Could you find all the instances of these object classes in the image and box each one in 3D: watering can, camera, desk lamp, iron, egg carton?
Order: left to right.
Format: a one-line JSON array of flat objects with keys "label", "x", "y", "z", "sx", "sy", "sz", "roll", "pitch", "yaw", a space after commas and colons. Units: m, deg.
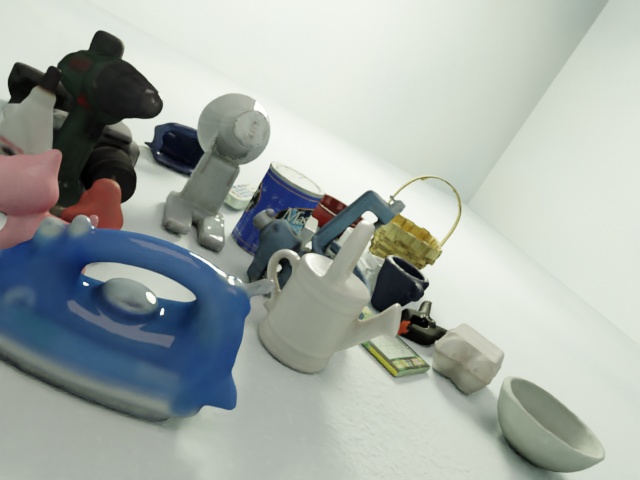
[{"label": "camera", "x": -0.312, "y": -0.118, "z": 0.796, "sx": 0.144, "sy": 0.100, "sz": 0.136, "roll": 17, "pitch": 22, "yaw": -41}, {"label": "iron", "x": -0.171, "y": 0.049, "z": 0.493, "sx": 0.259, "sy": 0.141, "sz": 0.118, "roll": 26, "pitch": 17, "yaw": -21}, {"label": "desk lamp", "x": -0.150, "y": -0.122, "z": 0.905, "sx": 0.118, "sy": 0.213, "sz": 0.203, "roll": 25, "pitch": 17, "yaw": -22}, {"label": "watering can", "x": 0.019, "y": 0.063, "z": 0.707, "sx": 0.173, "sy": 0.194, "sz": 0.101, "roll": 29, "pitch": 16, "yaw": -11}, {"label": "egg carton", "x": 0.249, "y": 0.197, "z": 0.963, "sx": 0.107, "sy": 0.069, "sz": 0.151, "roll": 38, "pitch": 17, "yaw": 19}]

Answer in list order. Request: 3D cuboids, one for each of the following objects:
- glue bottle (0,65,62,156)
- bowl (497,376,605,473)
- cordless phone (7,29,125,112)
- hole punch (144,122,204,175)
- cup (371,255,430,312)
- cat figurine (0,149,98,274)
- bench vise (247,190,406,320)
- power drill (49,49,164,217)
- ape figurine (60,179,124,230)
[{"label": "glue bottle", "x": -0.325, "y": -0.115, "z": 0.633, "sx": 0.078, "sy": 0.173, "sz": 0.037, "roll": 32, "pitch": 16, "yaw": 1}, {"label": "bowl", "x": 0.321, "y": 0.282, "z": 0.839, "sx": 0.168, "sy": 0.074, "sz": 0.167, "roll": 29, "pitch": 16, "yaw": -9}, {"label": "cordless phone", "x": -0.401, "y": -0.264, "z": 0.912, "sx": 0.148, "sy": 0.185, "sz": 0.094, "roll": 26, "pitch": 17, "yaw": -20}, {"label": "hole punch", "x": -0.268, "y": -0.189, "z": 1.106, "sx": 0.109, "sy": 0.091, "sz": 0.100, "roll": 21, "pitch": 20, "yaw": -35}, {"label": "cup", "x": 0.139, "y": 0.095, "z": 1.016, "sx": 0.092, "sy": 0.095, "sz": 0.117, "roll": 24, "pitch": 18, "yaw": -26}, {"label": "cat figurine", "x": -0.281, "y": -0.032, "z": 0.572, "sx": 0.128, "sy": 0.117, "sz": 0.067, "roll": 32, "pitch": 16, "yaw": 2}, {"label": "bench vise", "x": 0.008, "y": 0.007, "z": 0.806, "sx": 0.208, "sy": 0.219, "sz": 0.121, "roll": 29, "pitch": 16, "yaw": -11}, {"label": "power drill", "x": -0.281, "y": -0.131, "z": 0.699, "sx": 0.076, "sy": 0.208, "sz": 0.228, "roll": 14, "pitch": 24, "yaw": -48}, {"label": "ape figurine", "x": -0.256, "y": -0.030, "z": 0.658, "sx": 0.078, "sy": 0.092, "sz": 0.076, "roll": 13, "pitch": 24, "yaw": -48}]
